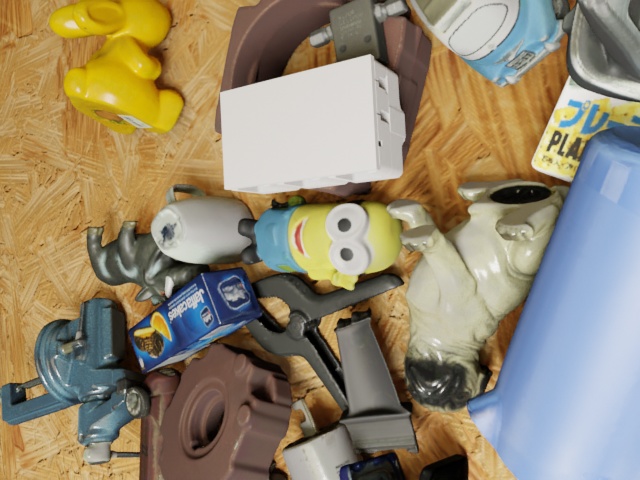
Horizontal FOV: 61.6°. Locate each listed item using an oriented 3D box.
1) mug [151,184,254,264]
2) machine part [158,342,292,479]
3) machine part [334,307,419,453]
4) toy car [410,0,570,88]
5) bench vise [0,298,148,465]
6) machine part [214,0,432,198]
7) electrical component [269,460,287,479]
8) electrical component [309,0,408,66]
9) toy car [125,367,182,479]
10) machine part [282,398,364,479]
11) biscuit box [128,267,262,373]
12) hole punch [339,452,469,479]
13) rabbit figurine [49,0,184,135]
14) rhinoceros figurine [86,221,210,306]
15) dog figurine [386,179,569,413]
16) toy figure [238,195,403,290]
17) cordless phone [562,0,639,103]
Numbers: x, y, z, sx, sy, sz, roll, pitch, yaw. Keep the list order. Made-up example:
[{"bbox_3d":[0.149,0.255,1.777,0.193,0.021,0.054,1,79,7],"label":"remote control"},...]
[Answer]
[{"bbox_3d":[-0.143,-0.022,0.623,0.081,0.107,0.109,-36,75,24],"label":"mug"},{"bbox_3d":[-0.111,0.200,0.592,0.179,0.056,0.179,-28,48,35],"label":"machine part"},{"bbox_3d":[0.046,0.136,0.514,0.084,0.039,0.138,-13,89,33],"label":"machine part"},{"bbox_3d":[0.125,-0.208,0.451,0.109,0.103,0.161,-36,74,54],"label":"toy car"},{"bbox_3d":[-0.340,0.201,0.723,0.241,0.128,0.223,-20,72,12],"label":"bench vise"},{"bbox_3d":[0.000,-0.154,0.550,0.202,0.087,0.200,17,99,28],"label":"machine part"},{"bbox_3d":[-0.091,0.275,0.629,0.102,0.045,0.078,26,102,28],"label":"electrical component"},{"bbox_3d":[0.034,-0.173,0.467,0.094,0.021,0.063,-12,84,29],"label":"electrical component"},{"bbox_3d":[-0.192,0.260,0.664,0.053,0.089,0.202,2,90,35],"label":"toy car"},{"bbox_3d":[0.027,0.276,0.541,0.079,0.079,0.243,-31,75,27],"label":"machine part"},{"bbox_3d":[-0.152,0.096,0.630,0.203,0.059,0.063,-34,74,41],"label":"biscuit box"},{"bbox_3d":[0.076,0.252,0.485,0.092,0.142,0.115,-3,76,29],"label":"hole punch"},{"bbox_3d":[-0.252,-0.236,0.677,0.122,0.162,0.173,9,77,42],"label":"rabbit figurine"},{"bbox_3d":[-0.225,0.029,0.692,0.191,0.073,0.112,3,91,31],"label":"rhinoceros figurine"},{"bbox_3d":[0.148,0.054,0.473,0.172,0.121,0.190,-9,112,14],"label":"dog figurine"},{"bbox_3d":[-0.002,-0.005,0.556,0.180,0.089,0.082,-2,117,40],"label":"toy figure"},{"bbox_3d":[0.183,-0.164,0.306,0.089,0.184,0.146,19,100,37],"label":"cordless phone"}]
